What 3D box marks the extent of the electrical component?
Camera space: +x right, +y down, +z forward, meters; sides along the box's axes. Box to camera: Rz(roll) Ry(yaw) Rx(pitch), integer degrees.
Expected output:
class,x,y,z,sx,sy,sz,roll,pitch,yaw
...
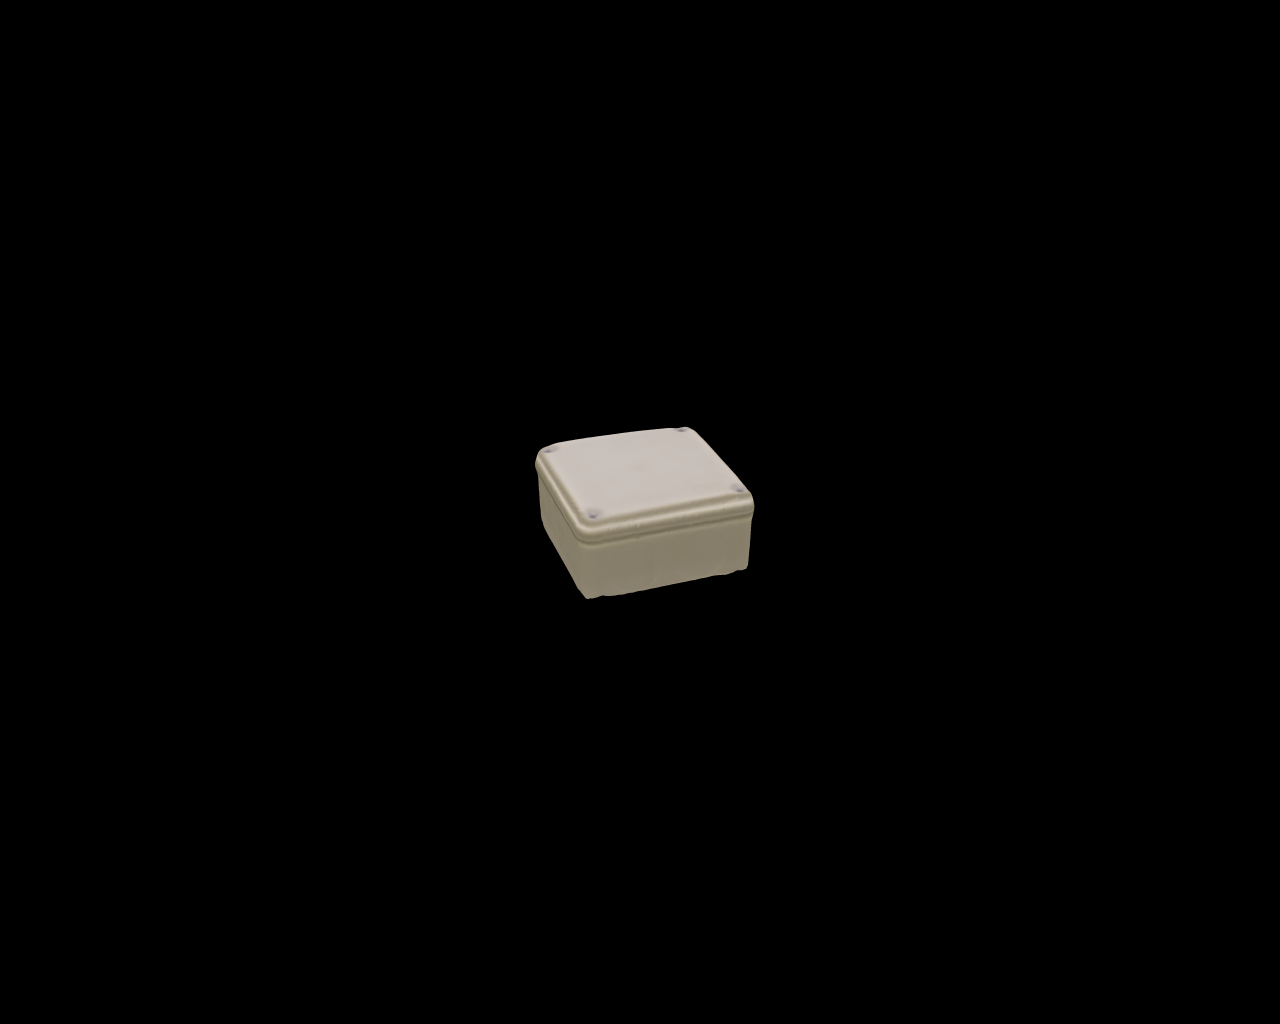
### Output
class,x,y,z,sx,sy,sz,roll,pitch,yaw
electrical component,0.001,-0.003,0.650,0.109,0.056,0.109,-9,30,-16
